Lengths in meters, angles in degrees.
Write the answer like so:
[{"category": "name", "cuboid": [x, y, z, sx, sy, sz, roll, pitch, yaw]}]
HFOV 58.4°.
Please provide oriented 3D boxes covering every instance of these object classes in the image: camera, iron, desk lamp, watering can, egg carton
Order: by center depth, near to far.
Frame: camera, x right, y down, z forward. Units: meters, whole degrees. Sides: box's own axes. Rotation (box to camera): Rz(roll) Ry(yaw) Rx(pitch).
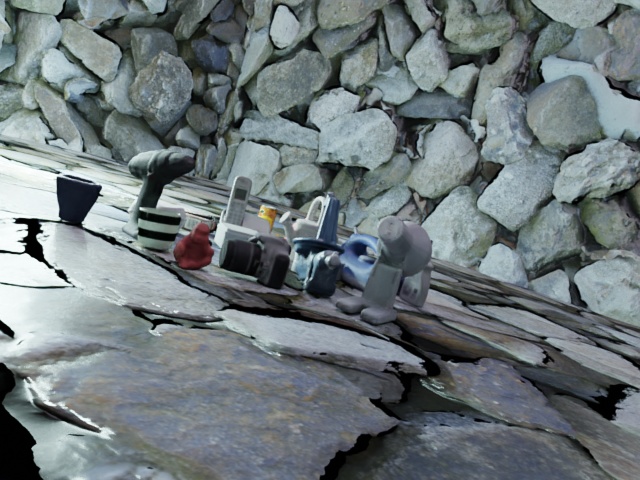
[{"category": "desk lamp", "cuboid": [0.144, 0.056, 1.198, 0.117, 0.213, 0.204, 19, 7, 24]}, {"category": "camera", "cuboid": [-0.139, 0.029, 1.204, 0.137, 0.101, 0.143, 14, 7, -23]}, {"category": "egg carton", "cuboid": [-0.406, -0.061, 1.437, 0.107, 0.069, 0.150, 18, 6, 11]}, {"category": "iron", "cuboid": [0.131, 0.057, 1.501, 0.119, 0.141, 0.257, 13, 7, -32]}, {"category": "watering can", "cuboid": [-0.026, -0.029, 1.594, 0.173, 0.194, 0.100, 11, 8, -45]}]

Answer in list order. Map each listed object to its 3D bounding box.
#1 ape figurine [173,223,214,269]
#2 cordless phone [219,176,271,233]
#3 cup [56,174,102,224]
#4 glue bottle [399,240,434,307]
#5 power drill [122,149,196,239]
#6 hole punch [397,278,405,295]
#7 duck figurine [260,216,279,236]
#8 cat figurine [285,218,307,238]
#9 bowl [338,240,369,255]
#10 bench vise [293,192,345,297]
[{"category": "ape figurine", "cuboid": [-0.244, 0.010, 1.129, 0.078, 0.092, 0.076, 15, 6, -12]}, {"category": "cordless phone", "cuboid": [-0.200, -0.079, 1.616, 0.148, 0.185, 0.094, 14, 6, -22]}, {"category": "cup", "cuboid": [-0.527, -0.088, 1.228, 0.092, 0.095, 0.117, 12, 7, -36]}, {"category": "glue bottle", "cuboid": [0.261, 0.082, 1.481, 0.037, 0.173, 0.077, 13, 7, -33]}, {"category": "power drill", "cuboid": [-0.366, -0.105, 1.279, 0.228, 0.208, 0.076, 22, 8, 43]}, {"category": "hole punch", "cuboid": [0.231, 0.104, 1.585, 0.101, 0.091, 0.108, 12, 8, -37]}, {"category": "duck figurine", "cuboid": [-0.168, -0.028, 1.716, 0.104, 0.086, 0.077, 17, 6, 0]}, {"category": "cat figurine", "cuboid": [-0.068, -0.016, 1.726, 0.067, 0.118, 0.128, 19, 6, 21]}, {"category": "bowl", "cuboid": [0.058, 0.044, 1.735, 0.167, 0.075, 0.167, 17, 6, -2]}, {"category": "bench vise", "cuboid": [0.021, 0.007, 1.279, 0.122, 0.220, 0.206, 13, 7, -34]}]
